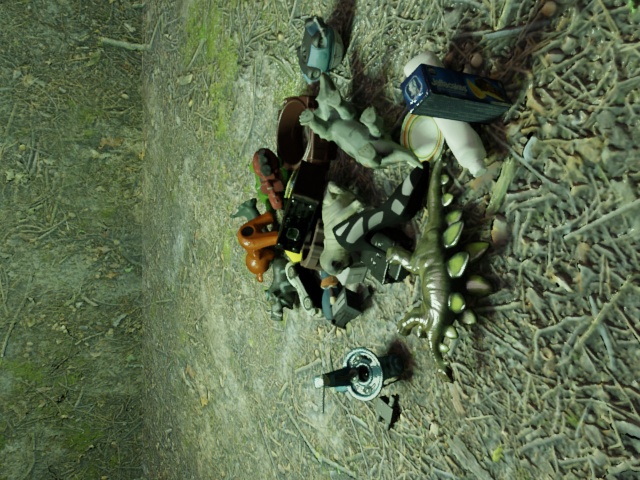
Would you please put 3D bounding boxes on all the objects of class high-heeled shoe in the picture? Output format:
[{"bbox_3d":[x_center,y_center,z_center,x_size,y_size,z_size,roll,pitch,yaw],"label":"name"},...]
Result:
[{"bbox_3d":[0.128,-0.078,1.153,0.145,0.086,0.248,31,103,25],"label":"high-heeled shoe"}]

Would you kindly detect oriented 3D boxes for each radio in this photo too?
[{"bbox_3d":[-0.051,-0.076,1.364,0.229,0.073,0.131,111,173,-49],"label":"radio"}]

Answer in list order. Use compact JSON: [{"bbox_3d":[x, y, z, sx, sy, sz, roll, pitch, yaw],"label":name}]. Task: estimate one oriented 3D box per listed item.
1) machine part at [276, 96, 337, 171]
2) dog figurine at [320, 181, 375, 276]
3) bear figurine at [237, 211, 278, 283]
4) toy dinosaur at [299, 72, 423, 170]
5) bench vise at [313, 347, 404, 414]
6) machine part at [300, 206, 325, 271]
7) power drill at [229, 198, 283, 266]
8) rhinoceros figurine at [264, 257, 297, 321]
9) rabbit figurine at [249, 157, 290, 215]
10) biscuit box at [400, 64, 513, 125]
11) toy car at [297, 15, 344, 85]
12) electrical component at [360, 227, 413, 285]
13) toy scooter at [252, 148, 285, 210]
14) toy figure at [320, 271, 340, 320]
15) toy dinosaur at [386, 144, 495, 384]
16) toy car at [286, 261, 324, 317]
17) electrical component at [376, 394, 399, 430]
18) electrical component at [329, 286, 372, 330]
[{"bbox_3d":[-0.040,-0.288,1.462,0.202,0.087,0.200,19,110,57],"label":"machine part"},{"bbox_3d":[0.032,-0.030,1.289,0.190,0.121,0.173,-57,42,12],"label":"dog figurine"},{"bbox_3d":[-0.170,0.028,1.594,0.195,0.132,0.120,72,176,-50],"label":"bear figurine"},{"bbox_3d":[0.096,-0.232,1.217,0.405,0.192,0.131,45,104,27],"label":"toy dinosaur"},{"bbox_3d":[0.065,0.315,1.241,0.224,0.240,0.129,-15,76,41],"label":"bench vise"},{"bbox_3d":[-0.003,-0.004,1.403,0.179,0.056,0.179,-166,90,-78],"label":"machine part"},{"bbox_3d":[-0.202,-0.015,1.707,0.232,0.086,0.207,-41,75,46],"label":"power drill"},{"bbox_3d":[-0.111,0.146,1.596,0.073,0.112,0.190,4,89,55],"label":"rhinoceros figurine"},{"bbox_3d":[-0.139,-0.155,1.636,0.170,0.121,0.159,117,132,-65],"label":"rabbit figurine"},{"bbox_3d":[0.236,-0.248,0.927,0.063,0.202,0.059,-40,58,50],"label":"biscuit box"},{"bbox_3d":[0.007,-0.478,1.350,0.161,0.103,0.109,110,144,-50],"label":"toy car"},{"bbox_3d":[0.154,0.033,1.221,0.134,0.058,0.114,40,127,49],"label":"electrical component"},{"bbox_3d":[-0.141,-0.176,1.475,0.135,0.075,0.184,54,-161,-84],"label":"toy scooter"},{"bbox_3d":[0.028,0.134,1.428,0.064,0.058,0.154,-21,71,50],"label":"toy figure"},{"bbox_3d":[0.237,0.044,1.061,0.199,0.105,0.471,-16,78,49],"label":"toy dinosaur"},{"bbox_3d":[-0.033,0.136,1.505,0.202,0.073,0.056,59,135,35],"label":"toy car"},{"bbox_3d":[0.159,0.403,1.285,0.063,0.021,0.093,32,120,52],"label":"electrical component"},{"bbox_3d":[0.075,0.158,1.333,0.119,0.048,0.075,-52,23,30],"label":"electrical component"}]
